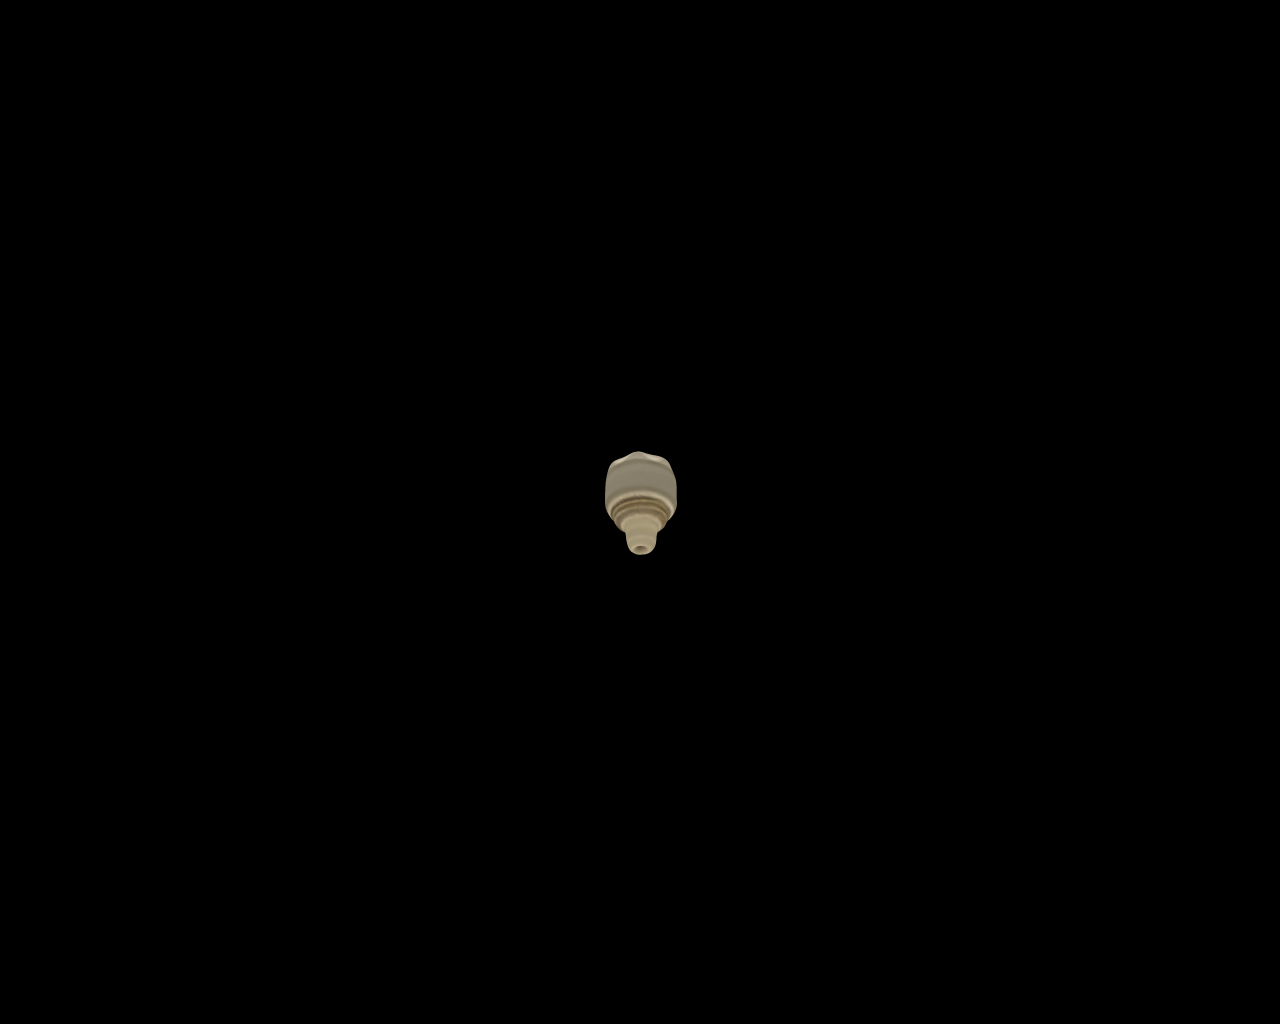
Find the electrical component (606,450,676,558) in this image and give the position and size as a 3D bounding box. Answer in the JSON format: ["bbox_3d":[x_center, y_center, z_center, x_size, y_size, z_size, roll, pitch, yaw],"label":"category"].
[{"bbox_3d":[0.001,-0.003,0.650,0.043,0.062,0.043,0,-33,0],"label":"electrical component"}]
